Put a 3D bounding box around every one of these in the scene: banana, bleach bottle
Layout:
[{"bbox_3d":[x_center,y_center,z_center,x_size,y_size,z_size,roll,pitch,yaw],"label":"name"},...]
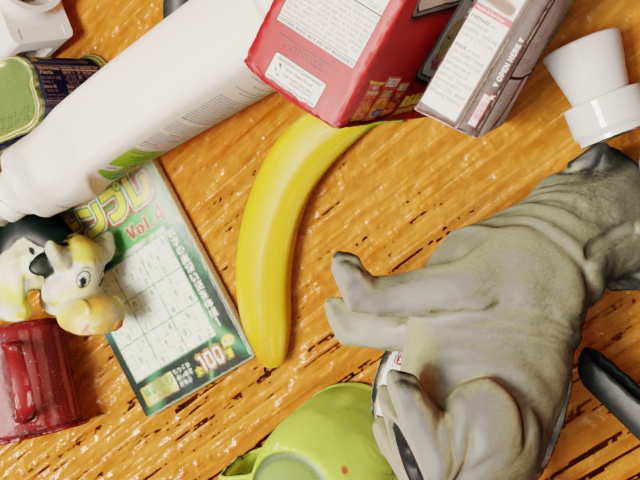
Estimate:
[{"bbox_3d":[-0.018,-0.012,0.690,0.070,0.037,0.198,32,110,19],"label":"banana"},{"bbox_3d":[-0.115,-0.082,0.670,0.251,0.102,0.068,-30,81,14],"label":"bleach bottle"}]

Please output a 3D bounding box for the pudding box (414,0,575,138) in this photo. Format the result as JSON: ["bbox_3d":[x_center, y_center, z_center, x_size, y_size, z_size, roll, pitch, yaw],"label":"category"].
[{"bbox_3d":[0.099,-0.104,0.577,0.039,0.113,0.090,31,108,9],"label":"pudding box"}]

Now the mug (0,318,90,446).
[{"bbox_3d":[-0.219,0.102,0.768,0.093,0.117,0.081,-11,86,-17],"label":"mug"}]

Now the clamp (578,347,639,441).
[{"bbox_3d":[0.225,0.138,0.556,0.165,0.036,0.210,-7,93,32],"label":"clamp"}]

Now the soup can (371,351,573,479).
[{"bbox_3d":[0.090,0.094,0.634,0.102,0.068,0.068,17,104,24],"label":"soup can"}]

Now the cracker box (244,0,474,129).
[{"bbox_3d":[0.063,-0.168,0.558,0.072,0.164,0.214,35,111,16],"label":"cracker box"}]

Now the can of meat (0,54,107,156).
[{"bbox_3d":[-0.206,-0.091,0.747,0.102,0.083,0.057,-18,89,27],"label":"can of meat"}]

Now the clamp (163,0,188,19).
[{"bbox_3d":[-0.107,-0.210,0.708,0.120,0.039,0.172,29,110,17],"label":"clamp"}]
